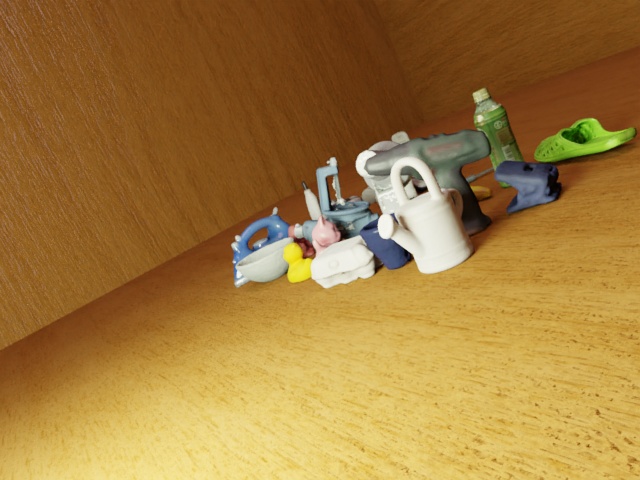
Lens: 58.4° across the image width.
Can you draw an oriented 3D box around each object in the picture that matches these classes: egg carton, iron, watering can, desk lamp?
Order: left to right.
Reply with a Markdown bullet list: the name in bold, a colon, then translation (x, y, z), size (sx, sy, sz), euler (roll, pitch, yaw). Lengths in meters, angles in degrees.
- **iron**: translation (-0.175, 0.014, 1.648), size (0.259, 0.141, 0.118), euler (-34, 14, -39)
- **egg carton**: translation (0.055, 0.043, 1.155), size (0.150, 0.069, 0.107), euler (-18, 13, 35)
- **desk lamp**: translation (0.155, -0.112, 1.278), size (0.117, 0.214, 0.203), euler (-21, 11, 23)
- **watering can**: translation (0.174, -0.047, 0.966), size (0.100, 0.194, 0.173), euler (-17, 13, 38)

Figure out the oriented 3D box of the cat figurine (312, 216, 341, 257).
- **cat figurine**: translation (0.012, 0.005, 1.312), size (0.067, 0.118, 0.128), euler (-21, 11, 23)

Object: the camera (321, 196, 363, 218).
- **camera**: translation (0.056, -0.075, 1.650), size (0.143, 0.101, 0.136), euler (-27, 11, -6)

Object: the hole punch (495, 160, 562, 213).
- **hole punch**: translation (0.390, -0.114, 1.072), size (0.100, 0.091, 0.109), euler (-19, 13, 34)

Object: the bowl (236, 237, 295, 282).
- **bowl**: translation (-0.129, 0.062, 1.484), size (0.167, 0.075, 0.167), euler (-25, 10, 5)

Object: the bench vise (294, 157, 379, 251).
- **bench vise**: translation (0.024, -0.077, 1.404), size (0.207, 0.220, 0.121), euler (-27, 11, -5)

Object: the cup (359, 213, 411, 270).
- **cup**: translation (0.137, 0.007, 1.068), size (0.092, 0.095, 0.117), euler (-29, 11, -15)

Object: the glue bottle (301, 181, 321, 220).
- **glue bottle**: translation (-0.015, -0.101, 1.745), size (0.037, 0.173, 0.078), euler (-23, 11, 16)

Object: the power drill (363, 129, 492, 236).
- **power drill**: translation (0.223, -0.101, 1.078), size (0.229, 0.208, 0.075), euler (-24, 11, 11)

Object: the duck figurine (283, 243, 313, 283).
- **duck figurine**: translation (-0.051, 0.047, 1.341), size (0.078, 0.086, 0.104), euler (-32, 12, -29)

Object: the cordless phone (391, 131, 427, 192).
- **cordless phone**: translation (0.299, -0.248, 1.690), size (0.148, 0.185, 0.094), euler (-29, 11, -15)

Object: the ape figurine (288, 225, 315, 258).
- **ape figurine**: translation (-0.057, 0.003, 1.559), size (0.076, 0.092, 0.078), euler (-18, 13, 36)
